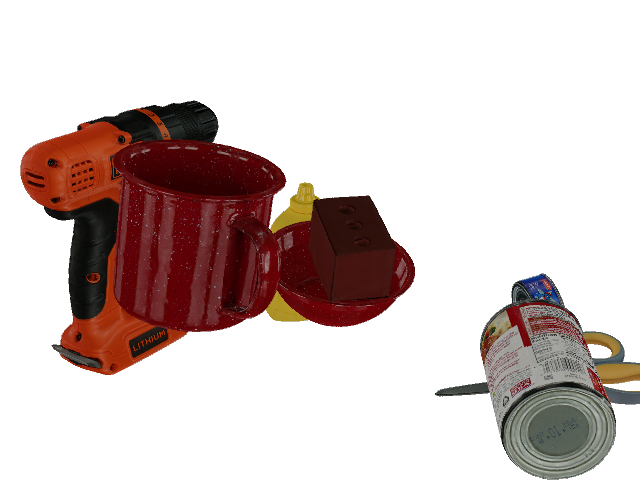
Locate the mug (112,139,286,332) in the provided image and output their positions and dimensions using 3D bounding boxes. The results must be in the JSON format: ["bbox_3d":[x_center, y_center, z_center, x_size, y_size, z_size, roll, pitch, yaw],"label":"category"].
[{"bbox_3d":[-0.062,0.002,0.578,0.093,0.081,0.117,-12,30,-43],"label":"mug"}]

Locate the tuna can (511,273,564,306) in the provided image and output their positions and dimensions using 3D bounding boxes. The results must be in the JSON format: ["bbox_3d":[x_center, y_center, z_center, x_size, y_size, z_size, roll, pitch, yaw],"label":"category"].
[{"bbox_3d":[0.248,0.083,1.207,0.033,0.086,0.086,-15,2,-7],"label":"tuna can"}]

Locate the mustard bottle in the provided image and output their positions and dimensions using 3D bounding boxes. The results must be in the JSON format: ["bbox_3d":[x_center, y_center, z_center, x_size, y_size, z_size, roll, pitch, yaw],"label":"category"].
[{"bbox_3d":[-0.024,0.014,1.441,0.096,0.192,0.058,-5,26,-18],"label":"mustard bottle"}]

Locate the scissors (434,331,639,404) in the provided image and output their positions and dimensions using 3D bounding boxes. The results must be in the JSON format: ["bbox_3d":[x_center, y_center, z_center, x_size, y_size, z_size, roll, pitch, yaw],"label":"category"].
[{"bbox_3d":[0.185,0.104,0.885,0.201,0.016,0.096,4,29,-8],"label":"scissors"}]

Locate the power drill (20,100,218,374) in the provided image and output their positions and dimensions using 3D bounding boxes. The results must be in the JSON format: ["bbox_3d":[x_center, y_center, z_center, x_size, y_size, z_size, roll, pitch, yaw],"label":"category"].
[{"bbox_3d":[-0.143,-0.007,0.813,0.057,0.188,0.184,15,26,34],"label":"power drill"}]

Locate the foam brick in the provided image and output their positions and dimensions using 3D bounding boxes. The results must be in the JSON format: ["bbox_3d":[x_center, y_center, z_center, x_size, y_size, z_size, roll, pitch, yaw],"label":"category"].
[{"bbox_3d":[0.025,0.006,0.892,0.053,0.051,0.078,-4,39,-16],"label":"foam brick"}]

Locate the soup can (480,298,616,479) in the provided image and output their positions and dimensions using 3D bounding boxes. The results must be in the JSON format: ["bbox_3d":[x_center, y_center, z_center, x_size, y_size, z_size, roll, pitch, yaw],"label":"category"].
[{"bbox_3d":[0.138,0.089,0.655,0.068,0.068,0.102,0,25,1],"label":"soup can"}]

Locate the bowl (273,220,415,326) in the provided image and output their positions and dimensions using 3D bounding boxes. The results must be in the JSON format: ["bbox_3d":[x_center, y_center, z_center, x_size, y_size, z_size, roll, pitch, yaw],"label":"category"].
[{"bbox_3d":[0.016,0.042,1.123,0.162,0.055,0.162,6,32,-4],"label":"bowl"}]
